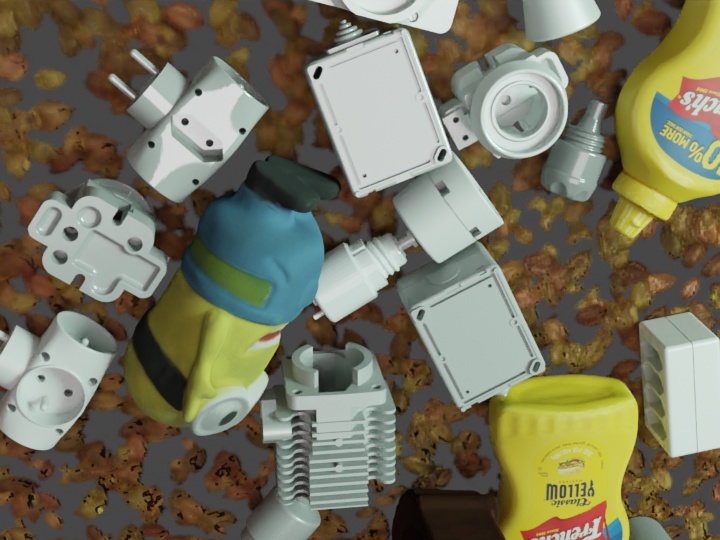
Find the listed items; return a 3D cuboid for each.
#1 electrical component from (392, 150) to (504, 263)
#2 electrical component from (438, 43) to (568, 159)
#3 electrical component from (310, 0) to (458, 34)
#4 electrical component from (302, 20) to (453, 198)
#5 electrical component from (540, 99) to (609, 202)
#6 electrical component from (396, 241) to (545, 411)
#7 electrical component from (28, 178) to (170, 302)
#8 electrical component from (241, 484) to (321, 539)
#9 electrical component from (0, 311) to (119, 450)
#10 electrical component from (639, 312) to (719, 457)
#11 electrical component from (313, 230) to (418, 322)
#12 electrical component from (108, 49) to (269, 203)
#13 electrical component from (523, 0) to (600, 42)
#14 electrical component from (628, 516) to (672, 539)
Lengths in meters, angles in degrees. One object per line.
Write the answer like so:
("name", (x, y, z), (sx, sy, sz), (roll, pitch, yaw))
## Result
("electrical component", (0.053, -0.037, 0.658), (0.047, 0.055, 0.055), (-36, 111, 10))
("electrical component", (0.090, -0.098, 0.638), (0.078, 0.057, 0.058), (-30, 112, 4))
("electrical component", (0.022, -0.214, 0.582), (0.089, 0.061, 0.150), (12, 108, -12))
("electrical component", (0.006, -0.099, 0.627), (0.062, 0.061, 0.096), (-22, 104, 0))
("electrical component", (0.137, -0.075, 0.666), (0.035, 0.035, 0.061), (16, 105, -14))
("electrical component", (0.071, 0.038, 0.685), (0.062, 0.061, 0.096), (-27, 112, 2))
("electrical component", (-0.151, -0.021, 0.632), (0.078, 0.057, 0.058), (31, 103, -18))
("electrical component", (-0.061, 0.181, 0.730), (0.040, 0.040, 0.078), (36, 101, -19))
("electrical component", (-0.203, 0.060, 0.661), (0.079, 0.044, 0.077), (32, 103, -18))
("electrical component", (0.236, 0.074, 0.730), (0.076, 0.047, 0.083), (-11, 111, -4))
("electrical component", (0.000, 0.000, 0.671), (0.078, 0.040, 0.040), (-31, 112, 4))
("electrical component", (-0.107, -0.092, 0.619), (0.079, 0.043, 0.077), (41, 100, -19))
("electrical component", (0.110, -0.166, 0.622), (0.045, 0.045, 0.055), (-22, 112, 0))
("electrical component", (0.197, 0.227, 0.766), (0.043, 0.077, 0.079), (42, 100, -19))
